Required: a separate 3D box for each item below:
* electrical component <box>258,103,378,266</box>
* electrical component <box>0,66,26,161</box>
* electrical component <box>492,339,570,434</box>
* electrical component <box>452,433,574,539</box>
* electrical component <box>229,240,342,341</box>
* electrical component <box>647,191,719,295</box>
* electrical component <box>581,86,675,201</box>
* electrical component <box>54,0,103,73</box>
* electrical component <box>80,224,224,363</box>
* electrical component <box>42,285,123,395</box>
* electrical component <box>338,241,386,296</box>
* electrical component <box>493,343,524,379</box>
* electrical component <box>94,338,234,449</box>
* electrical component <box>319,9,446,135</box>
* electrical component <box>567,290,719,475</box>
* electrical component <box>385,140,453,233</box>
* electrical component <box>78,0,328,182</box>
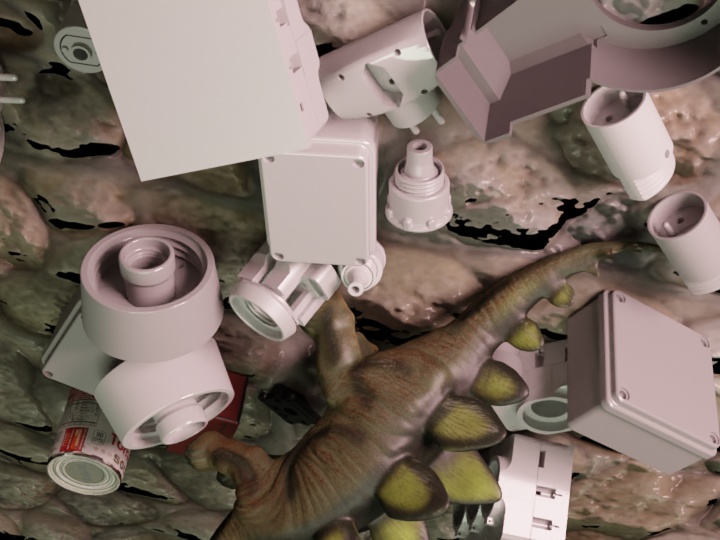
[{"bbox_3d":[-0.027,-0.060,0.745,0.078,0.057,0.113,4,138,4],"label":"electrical component"},{"bbox_3d":[-0.260,-0.121,0.714,0.074,0.052,0.138,3,138,5],"label":"electrical component"},{"bbox_3d":[0.158,0.099,0.896,0.089,0.055,0.050,-14,134,23],"label":"electrical component"},{"bbox_3d":[0.132,0.207,0.962,0.062,0.089,0.150,13,159,-5],"label":"electrical component"},{"bbox_3d":[-0.061,0.016,0.811,0.078,0.057,0.058,15,147,41],"label":"electrical component"},{"bbox_3d":[0.242,-0.014,0.767,0.043,0.043,0.081,-21,131,29],"label":"electrical component"},{"bbox_3d":[0.180,-0.081,0.701,0.043,0.043,0.081,-18,133,26],"label":"electrical component"},{"bbox_3d":[-0.162,-0.152,0.657,0.044,0.065,0.044,5,140,5],"label":"electrical component"},{"bbox_3d":[-0.158,0.010,0.809,0.108,0.108,0.060,5,132,3],"label":"electrical component"},{"bbox_3d":[-0.210,0.053,0.898,0.078,0.057,0.113,25,135,-19],"label":"electrical component"},{"bbox_3d":[0.000,0.000,0.801,0.035,0.061,0.035,3,118,6],"label":"electrical component"},{"bbox_3d":[0.111,0.074,0.876,0.045,0.055,0.045,4,138,4],"label":"electrical component"},{"bbox_3d":[-0.155,0.107,0.880,0.108,0.060,0.108,-26,161,-10],"label":"electrical component"},{"bbox_3d":[0.025,-0.117,0.683,0.077,0.043,0.079,-19,132,27],"label":"electrical component"},{"bbox_3d":[0.218,0.087,0.835,0.109,0.108,0.056,26,138,-20],"label":"electrical component"},{"bbox_3d":[0.041,-0.060,0.745,0.048,0.048,0.062,3,131,5],"label":"electrical component"},{"bbox_3d":[-0.094,-0.155,0.603,0.105,0.060,0.186,-9,112,17],"label":"electrical component"}]
